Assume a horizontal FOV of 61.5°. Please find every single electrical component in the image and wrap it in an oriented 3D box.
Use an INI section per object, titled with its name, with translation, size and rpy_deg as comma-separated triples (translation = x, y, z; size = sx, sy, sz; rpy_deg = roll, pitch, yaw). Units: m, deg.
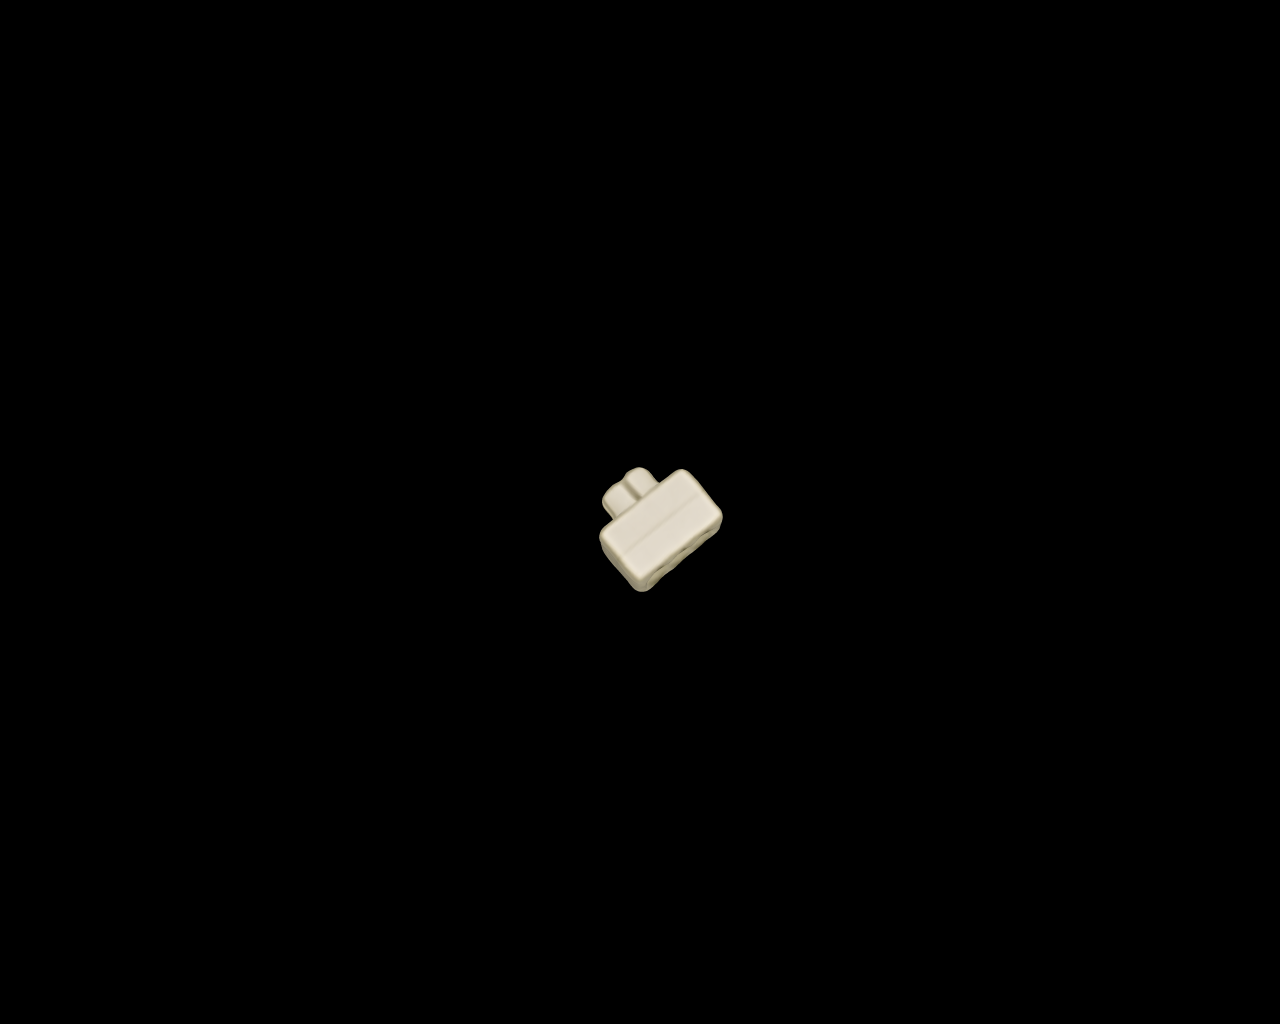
[electrical component]
translation = 0.001, -0.003, 0.650
size = 0.066, 0.077, 0.047
rpy_deg = -38, -9, -7
